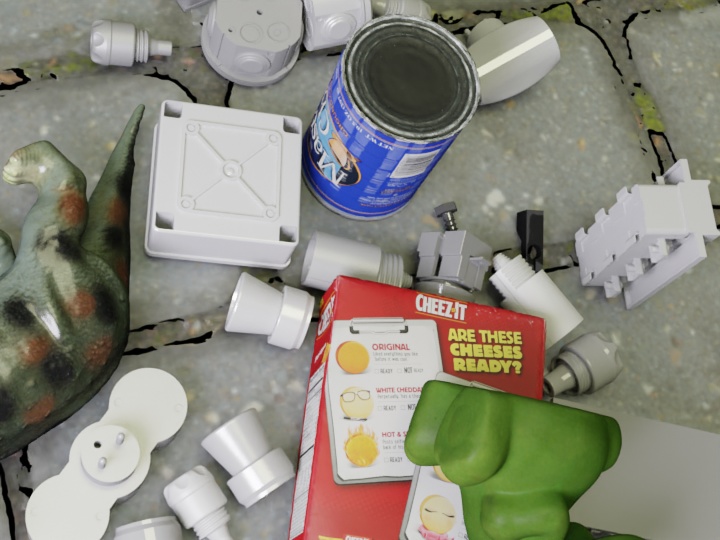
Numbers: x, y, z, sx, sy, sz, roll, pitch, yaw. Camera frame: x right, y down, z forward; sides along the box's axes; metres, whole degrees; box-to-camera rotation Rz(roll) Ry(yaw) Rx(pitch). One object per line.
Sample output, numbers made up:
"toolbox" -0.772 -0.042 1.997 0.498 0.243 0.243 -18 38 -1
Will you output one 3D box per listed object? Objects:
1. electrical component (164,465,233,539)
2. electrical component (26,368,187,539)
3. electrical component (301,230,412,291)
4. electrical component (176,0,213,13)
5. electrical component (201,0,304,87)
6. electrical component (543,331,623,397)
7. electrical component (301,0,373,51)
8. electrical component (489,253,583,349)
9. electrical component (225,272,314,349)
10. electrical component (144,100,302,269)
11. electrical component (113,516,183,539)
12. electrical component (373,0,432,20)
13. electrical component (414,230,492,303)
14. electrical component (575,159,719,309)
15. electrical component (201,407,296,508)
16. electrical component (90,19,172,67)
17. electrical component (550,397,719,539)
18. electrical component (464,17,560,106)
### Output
"electrical component" -0.104 0.165 0.727 0.035 0.035 0.061 -32 84 -24
"electrical component" -0.164 0.123 0.704 0.052 0.073 0.138 35 64 -1
"electrical component" 0.000 0.000 0.815 0.081 0.043 0.043 14 67 -11
"electrical component" -0.091 -0.306 0.896 0.186 0.060 0.105 -30 80 -24
"electrical component" -0.085 -0.192 0.860 0.080 0.051 0.080 5 68 -14
"electrical component" 0.169 0.077 0.834 0.062 0.043 0.043 -26 79 -22
"electrical component" -0.024 -0.219 0.872 0.051 0.080 0.080 -14 74 -15
"electrical component" 0.133 0.021 0.845 0.043 0.043 0.081 -36 83 -25
"electrical component" -0.066 0.030 0.784 0.055 0.045 0.045 17 66 -10
"electrical component" -0.101 -0.062 0.803 0.109 0.056 0.108 6 69 -14
"electrical component" -0.135 0.193 0.702 0.045 0.045 0.055 -8 72 -19
"electrical component" 0.028 -0.217 0.905 0.061 0.035 0.035 13 66 -28
"electrical component" 0.069 0.003 0.828 0.048 0.066 0.055 29 68 -42
"electrical component" 0.220 -0.025 0.845 0.063 0.121 0.078 0 70 -13
"electrical component" -0.076 0.130 0.743 0.045 0.045 0.055 -31 81 -24
"electrical component" -0.177 -0.175 0.836 0.061 0.035 0.035 2 69 -18
"electrical component" 0.197 0.159 0.800 0.150 0.061 0.089 13 67 -11
"electrical component" 0.117 -0.188 0.916 0.077 0.043 0.079 -29 52 -3
